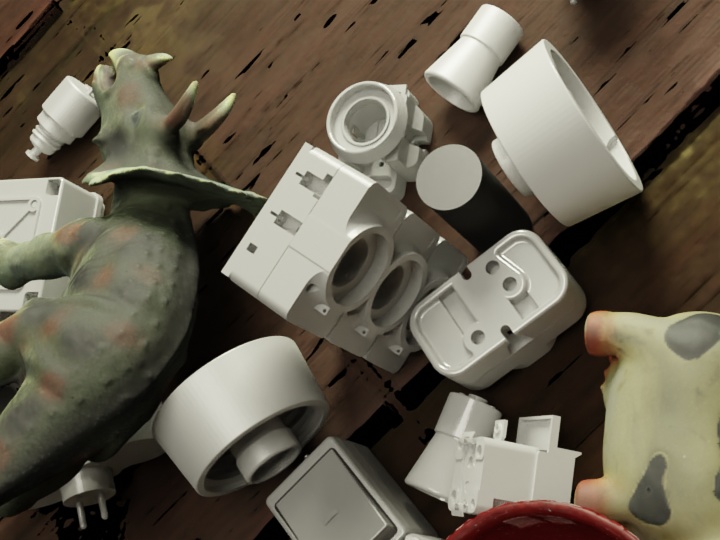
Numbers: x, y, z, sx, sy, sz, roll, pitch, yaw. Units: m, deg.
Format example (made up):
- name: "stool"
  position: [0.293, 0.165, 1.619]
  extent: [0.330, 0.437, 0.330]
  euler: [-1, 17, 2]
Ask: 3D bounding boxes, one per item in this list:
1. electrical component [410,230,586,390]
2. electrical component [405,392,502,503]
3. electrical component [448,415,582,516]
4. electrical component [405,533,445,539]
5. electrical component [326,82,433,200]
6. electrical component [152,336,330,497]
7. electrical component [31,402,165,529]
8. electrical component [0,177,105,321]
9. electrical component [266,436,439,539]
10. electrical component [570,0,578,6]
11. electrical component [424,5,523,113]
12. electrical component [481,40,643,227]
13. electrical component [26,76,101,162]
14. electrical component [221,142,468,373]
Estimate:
- name: "electrical component"
  position: [0.086, 0.027, 0.654]
  extent: [0.095, 0.059, 0.053]
  euler: [-38, 61, 10]
- name: "electrical component"
  position: [0.060, 0.107, 0.653]
  extent: [0.044, 0.044, 0.065]
  euler: [18, 77, 29]
- name: "electrical component"
  position: [0.086, 0.122, 0.616]
  extent: [0.064, 0.042, 0.081]
  euler: [13, 76, -16]
- name: "electrical component"
  position: [0.049, 0.206, 0.613]
  extent: [0.062, 0.061, 0.096]
  euler: [14, 81, 29]
- name: "electrical component"
  position: [0.013, -0.093, 0.730]
  extent: [0.058, 0.057, 0.078]
  euler: [2, 75, 27]
- name: "electrical component"
  position: [-0.070, 0.100, 0.682]
  extent: [0.108, 0.108, 0.060]
  euler: [-41, 67, 9]
- name: "electrical component"
  position: [-0.193, 0.143, 0.757]
  extent: [0.138, 0.052, 0.073]
  euler: [-26, 65, 17]
- name: "electrical component"
  position: [-0.265, -0.013, 0.840]
  extent: [0.109, 0.056, 0.108]
  euler: [0, 74, 26]
- name: "electrical component"
  position: [-0.010, 0.148, 0.661]
  extent: [0.061, 0.061, 0.096]
  euler: [-46, 60, 6]
- name: "electrical component"
  position: [0.140, -0.211, 0.694]
  extent: [0.043, 0.077, 0.079]
  euler: [4, 76, 27]
- name: "electrical component"
  position: [0.080, -0.145, 0.724]
  extent: [0.044, 0.044, 0.065]
  euler: [33, 85, 30]
- name: "electrical component"
  position: [0.115, -0.077, 0.649]
  extent: [0.060, 0.108, 0.108]
  euler: [-33, 62, 20]
- name: "electrical component"
  position: [-0.241, -0.121, 0.872]
  extent: [0.078, 0.040, 0.040]
  euler: [-47, 60, 6]
- name: "electrical component"
  position: [0.000, 0.000, 0.652]
  extent: [0.062, 0.150, 0.089]
  euler: [33, 90, 31]
